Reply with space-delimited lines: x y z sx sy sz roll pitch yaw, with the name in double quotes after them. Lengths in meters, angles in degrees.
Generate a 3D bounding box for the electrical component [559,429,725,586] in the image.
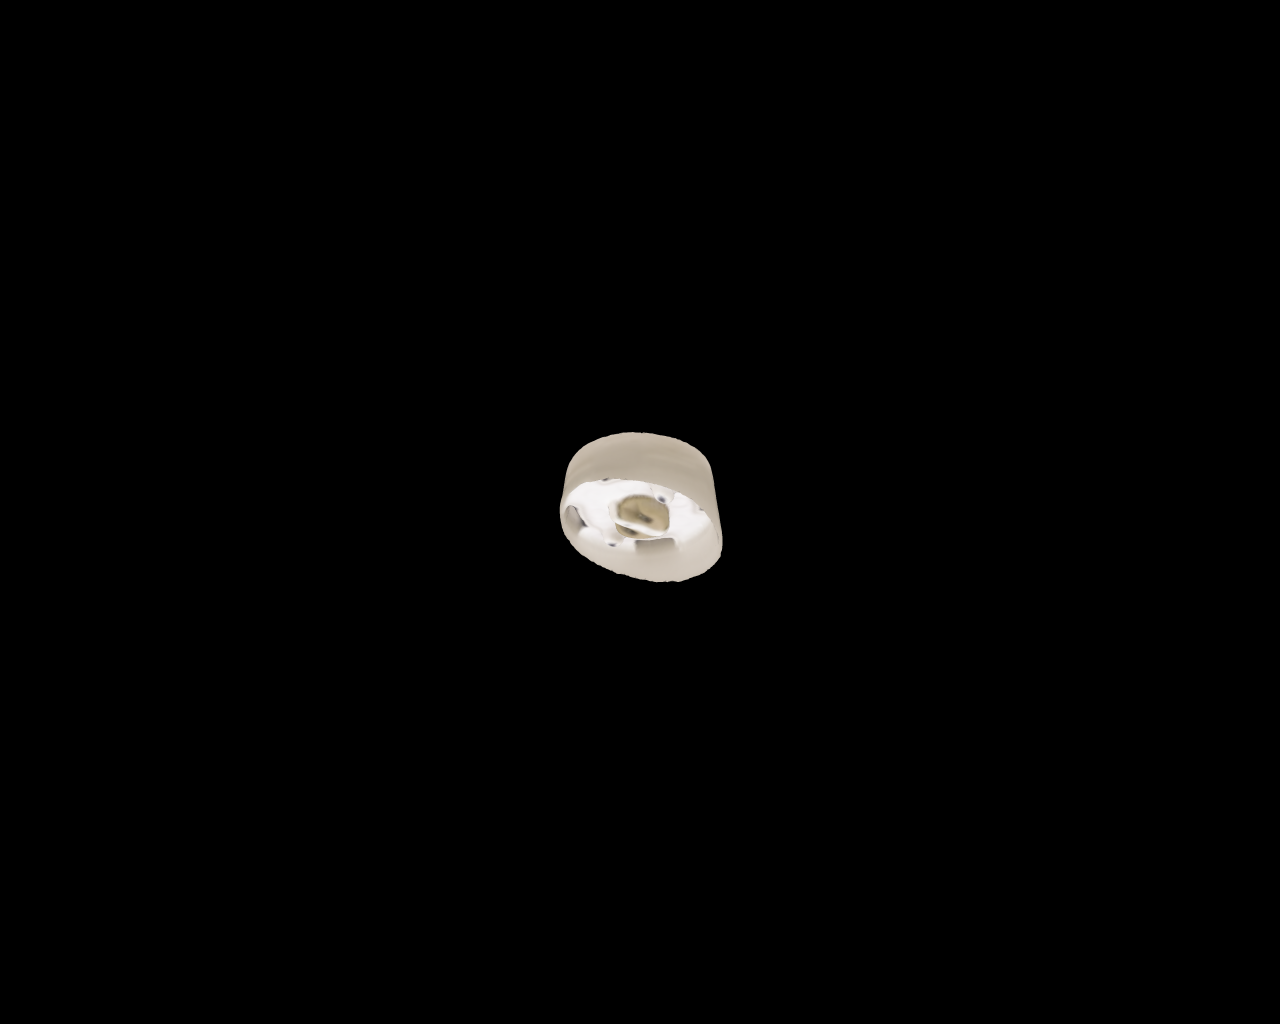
0.001 -0.003 0.650 0.099 0.064 0.099 0 -32 0 "electrical component"
